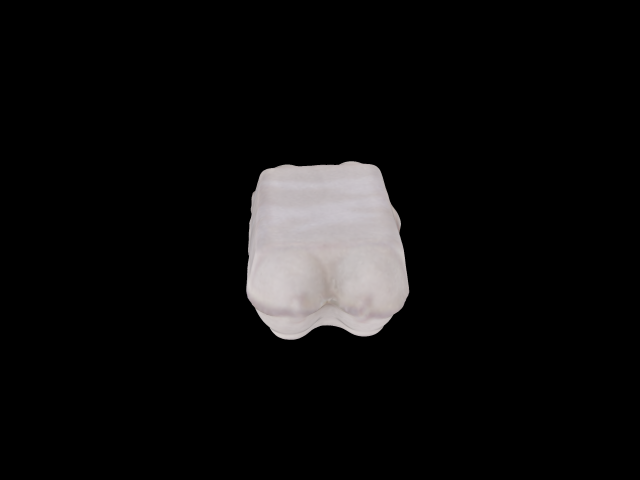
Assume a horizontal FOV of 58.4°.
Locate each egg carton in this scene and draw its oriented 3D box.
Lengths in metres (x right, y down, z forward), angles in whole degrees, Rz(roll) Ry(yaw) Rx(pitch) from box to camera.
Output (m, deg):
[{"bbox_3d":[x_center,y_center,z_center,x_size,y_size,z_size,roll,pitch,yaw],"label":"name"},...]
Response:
[{"bbox_3d":[0.004,0.001,0.400,0.107,0.069,0.150,-3,37,-4],"label":"egg carton"}]
